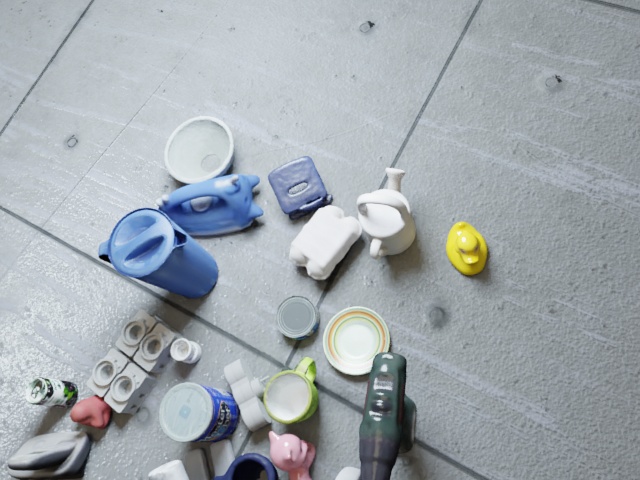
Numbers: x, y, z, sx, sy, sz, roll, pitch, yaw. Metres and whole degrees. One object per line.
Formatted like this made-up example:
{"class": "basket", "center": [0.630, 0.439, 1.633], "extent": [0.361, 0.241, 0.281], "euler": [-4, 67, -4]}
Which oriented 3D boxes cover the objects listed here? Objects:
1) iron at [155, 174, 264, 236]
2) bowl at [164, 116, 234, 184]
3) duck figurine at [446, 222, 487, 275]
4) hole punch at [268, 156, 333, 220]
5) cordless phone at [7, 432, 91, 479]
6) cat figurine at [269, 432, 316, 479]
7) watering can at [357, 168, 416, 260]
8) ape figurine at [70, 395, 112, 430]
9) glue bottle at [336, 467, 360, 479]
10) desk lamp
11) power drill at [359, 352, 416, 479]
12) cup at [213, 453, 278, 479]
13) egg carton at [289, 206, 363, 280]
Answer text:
{"class": "iron", "center": [-0.258, -0.081, 1.224], "extent": [0.258, 0.142, 0.118], "euler": [-13, 69, 9]}
{"class": "bowl", "center": [-0.262, -0.191, 1.299], "extent": [0.167, 0.075, 0.167], "euler": [-4, 71, 12]}
{"class": "duck figurine", "center": [0.280, 0.008, 1.093], "extent": [0.077, 0.086, 0.104], "euler": [-14, 69, 9]}
{"class": "hole punch", "center": [-0.042, -0.110, 1.209], "extent": [0.108, 0.091, 0.101], "euler": [-25, 67, 4]}
{"class": "cordless phone", "center": [-0.549, 0.418, 1.099], "extent": [0.147, 0.185, 0.094], "euler": [-10, 69, 10]}
{"class": "cat figurine", "center": [-0.048, 0.402, 1.020], "extent": [0.067, 0.118, 0.127], "euler": [-17, 68, 8]}
{"class": "watering can", "center": [0.124, -0.053, 1.093], "extent": [0.100, 0.194, 0.173], "euler": [-9, 69, 11]}
{"class": "ape figurine", "center": [-0.468, 0.349, 1.154], "extent": [0.077, 0.092, 0.076], "euler": [40, 84, 22]}
{"class": "glue bottle", "center": [0.039, 0.426, 0.960], "extent": [0.037, 0.173, 0.078], "euler": [7, 73, 16]}
{"class": "desk lamp", "center": [-0.217, 0.461, 0.989], "extent": [0.118, 0.214, 0.203], "euler": [-22, 68, 6]}
{"class": "power drill", "center": [0.114, 0.311, 0.963], "extent": [0.075, 0.209, 0.230], "euler": [2, 72, 15]}
{"class": "cup", "center": [-0.125, 0.436, 1.039], "extent": [0.117, 0.095, 0.091], "euler": [-7, 70, 11]}
{"class": "egg carton", "center": [0.011, 0.004, 1.169], "extent": [0.107, 0.069, 0.150], "euler": [35, 82, 22]}
